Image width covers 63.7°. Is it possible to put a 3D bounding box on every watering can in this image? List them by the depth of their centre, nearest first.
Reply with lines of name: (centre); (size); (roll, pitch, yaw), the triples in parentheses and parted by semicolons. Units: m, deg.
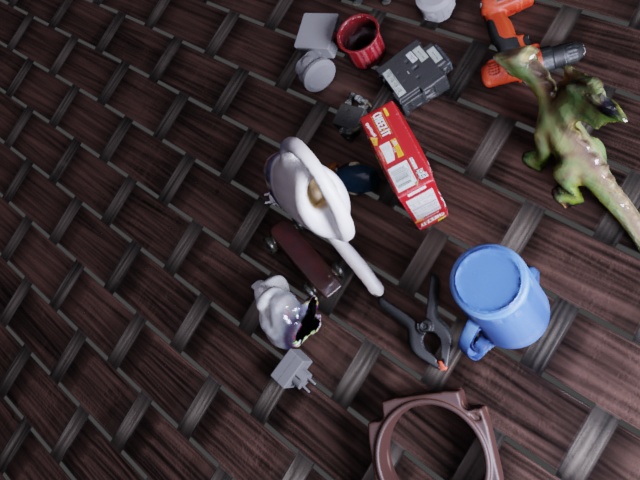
watering can: (0.003, -0.049, 0.977); (0.105, 0.341, 0.227); (-35, 30, -12)

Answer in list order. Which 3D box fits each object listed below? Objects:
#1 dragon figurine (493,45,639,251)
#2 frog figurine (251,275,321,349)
dragon figurine: (0.419, -0.160, 0.819); (0.122, 0.239, 0.417); (-35, 64, 6)
frog figurine: (-0.086, 0.131, 0.996); (0.160, 0.135, 0.124); (24, 76, 29)
